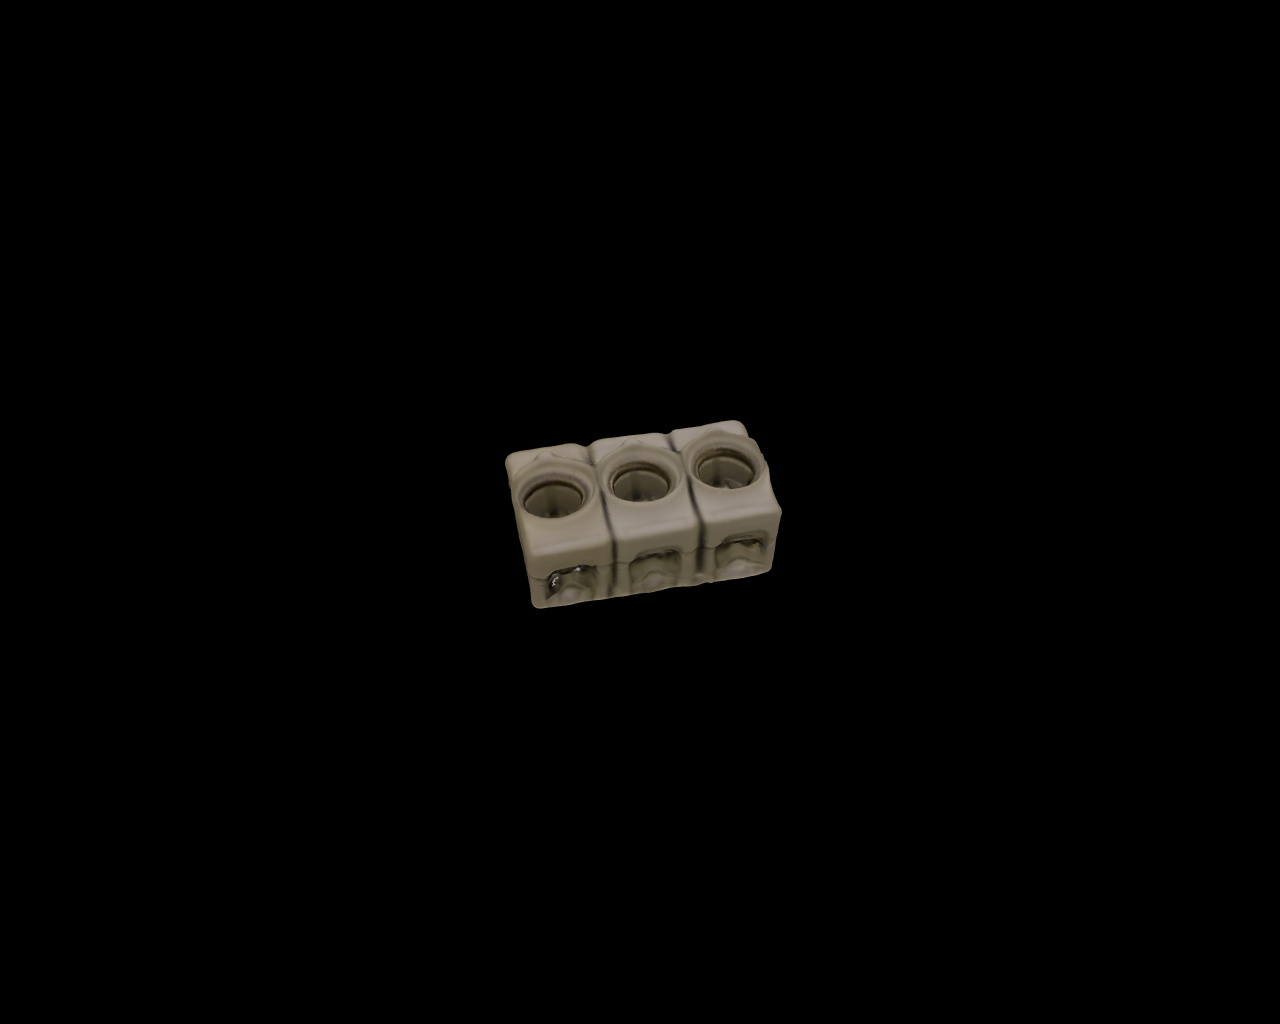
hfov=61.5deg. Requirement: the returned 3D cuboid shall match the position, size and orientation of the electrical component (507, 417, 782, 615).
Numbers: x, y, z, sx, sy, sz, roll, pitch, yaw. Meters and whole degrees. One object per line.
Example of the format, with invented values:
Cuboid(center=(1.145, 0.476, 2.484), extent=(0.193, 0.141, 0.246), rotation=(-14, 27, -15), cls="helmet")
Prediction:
Cuboid(center=(0.001, -0.003, 0.650), extent=(0.150, 0.090, 0.061), rotation=(-9, -43, -8), cls="electrical component")
